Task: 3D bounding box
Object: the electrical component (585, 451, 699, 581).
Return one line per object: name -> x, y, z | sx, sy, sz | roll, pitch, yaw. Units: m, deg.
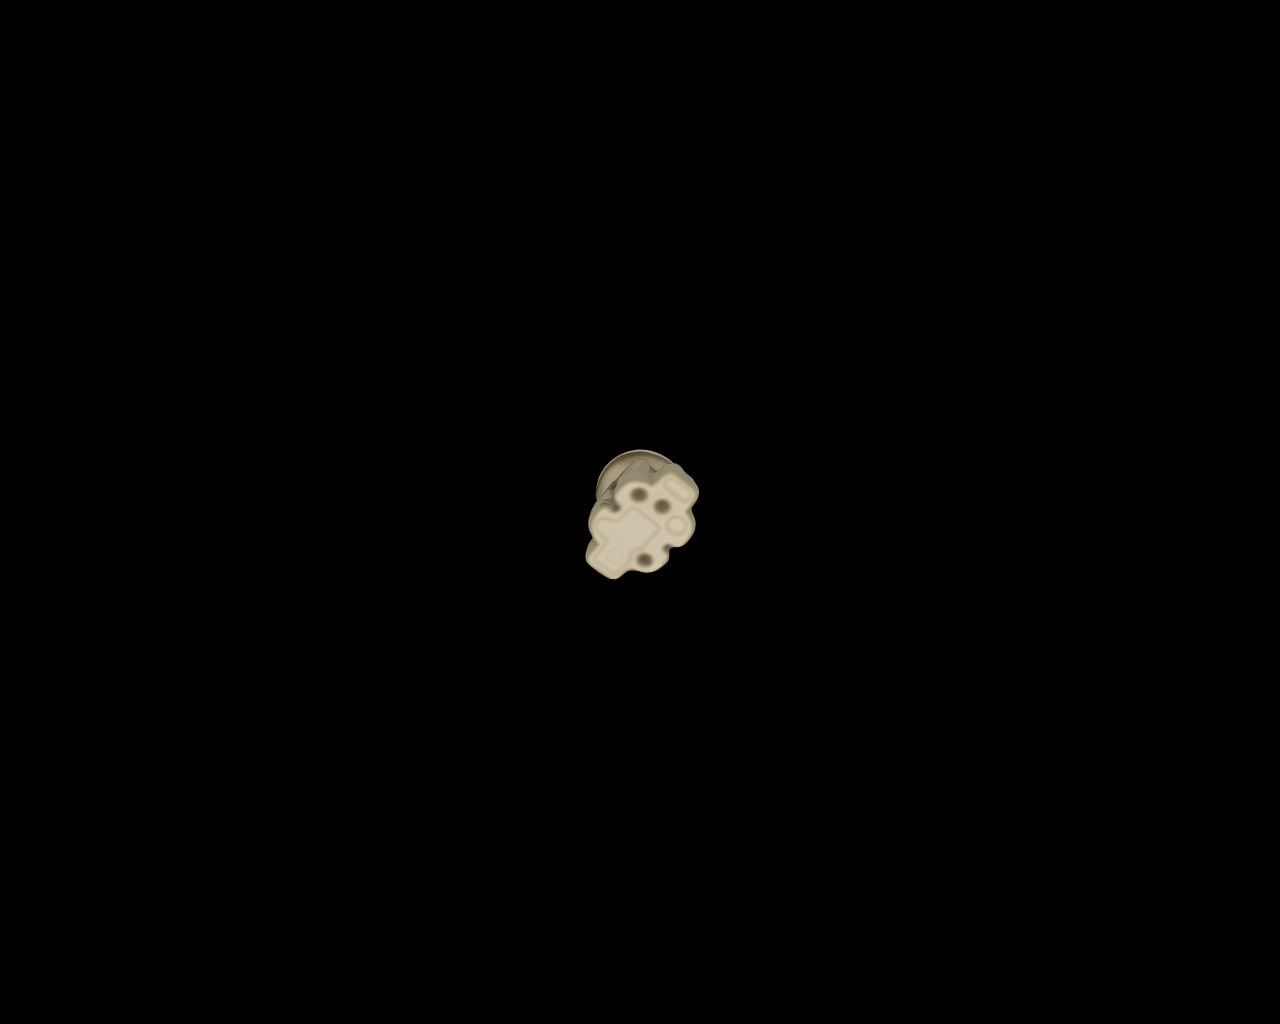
electrical component -> 0.001, -0.003, 0.650 | 0.058, 0.078, 0.057 | 38, 20, -16
